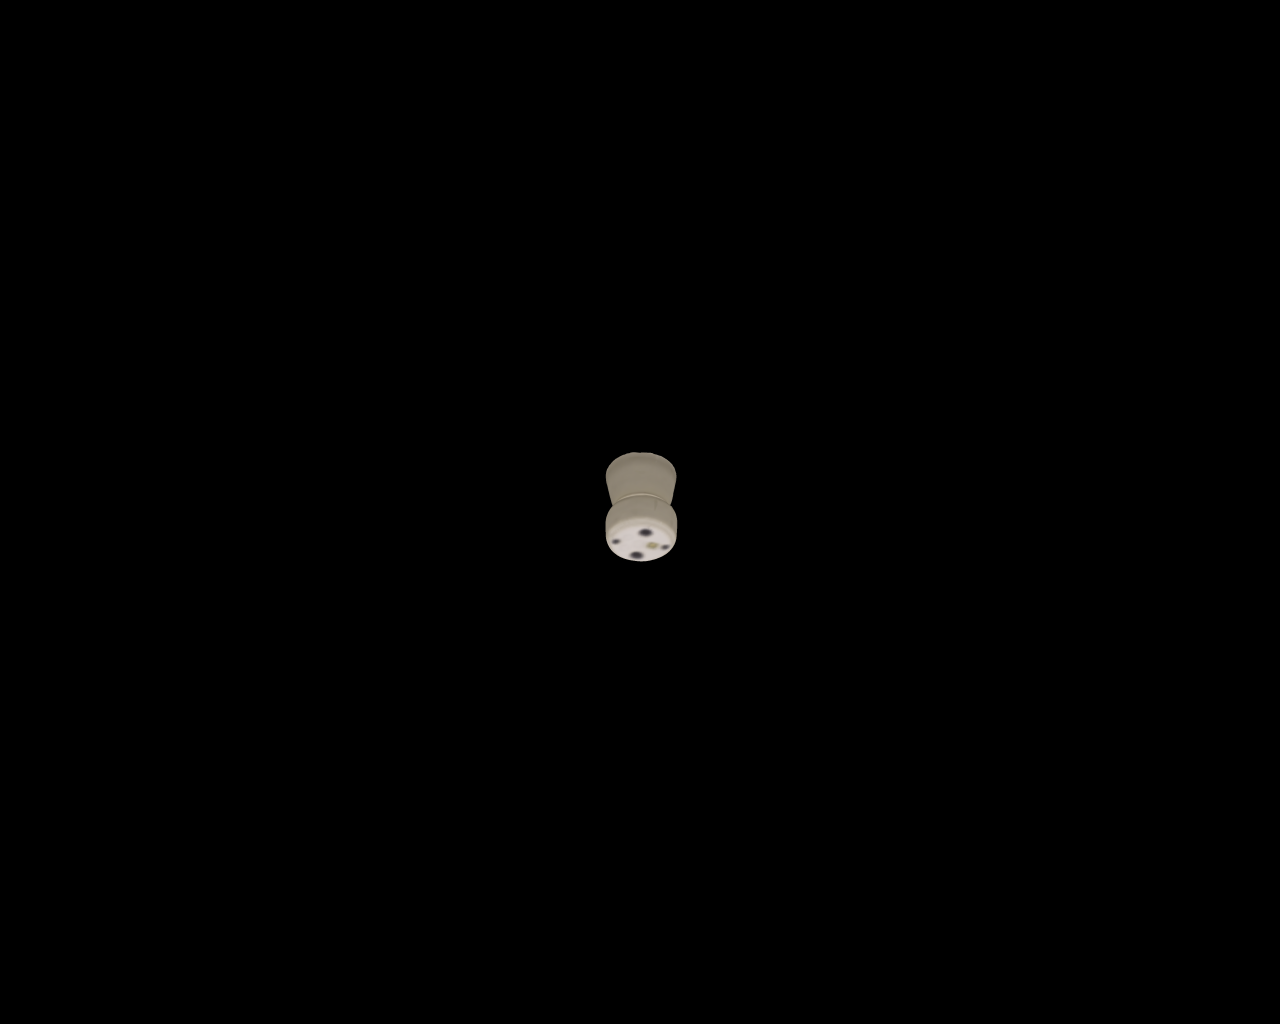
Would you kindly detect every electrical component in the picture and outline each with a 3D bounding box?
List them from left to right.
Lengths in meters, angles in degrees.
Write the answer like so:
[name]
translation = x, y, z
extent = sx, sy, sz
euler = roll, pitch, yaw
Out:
[electrical component]
translation = 0.001, -0.003, 0.650
extent = 0.045, 0.055, 0.044
euler = 0, -39, 0
